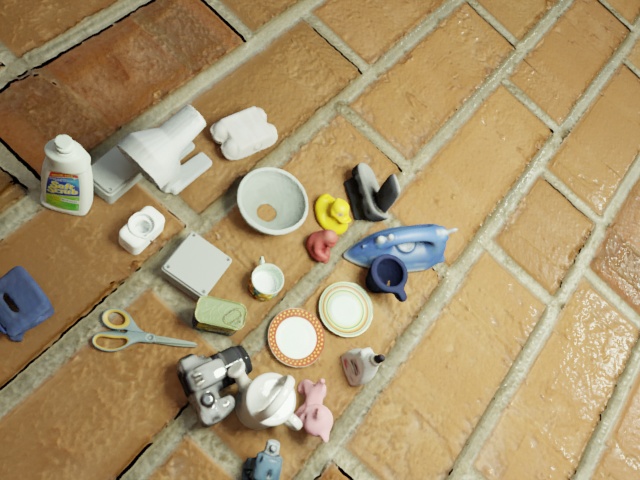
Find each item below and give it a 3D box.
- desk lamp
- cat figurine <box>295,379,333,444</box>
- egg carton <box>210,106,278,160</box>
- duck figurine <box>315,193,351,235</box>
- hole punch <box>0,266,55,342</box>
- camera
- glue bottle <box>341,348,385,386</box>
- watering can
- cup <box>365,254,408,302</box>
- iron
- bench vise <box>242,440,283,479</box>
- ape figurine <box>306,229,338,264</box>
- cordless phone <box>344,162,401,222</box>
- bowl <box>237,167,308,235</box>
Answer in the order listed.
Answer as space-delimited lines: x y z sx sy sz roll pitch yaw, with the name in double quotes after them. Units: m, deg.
-0.319 -0.184 1.205 0.118 0.213 0.203 43 62 1 "desk lamp"
-0.007 0.345 1.164 0.067 0.117 0.128 15 65 -14 "cat figurine"
-0.179 -0.253 1.365 0.151 0.069 0.107 -31 82 -28 "egg carton"
0.037 -0.071 1.364 0.078 0.086 0.104 -27 80 -27 "duck figurine"
-0.563 0.119 1.063 0.101 0.091 0.108 -38 86 -28 "hole punch"
-0.196 0.276 1.131 0.137 0.100 0.143 -23 79 -26 "camera"
0.097 0.260 1.205 0.037 0.173 0.078 -17 76 -25 "glue bottle"
-0.104 0.305 1.101 0.173 0.193 0.101 21 64 -11 "watering can"
0.153 0.100 1.334 0.092 0.094 0.118 -28 81 -27 "cup"
0.195 0.007 1.359 0.259 0.141 0.118 -5 71 -22 "iron"
-0.106 0.469 1.020 0.122 0.219 0.207 -3 70 -21 "bench vise"
0.012 0.005 1.321 0.076 0.092 0.078 43 62 0 "ape figurine"
0.140 -0.134 1.370 0.094 0.184 0.147 -13 74 -24 "cordless phone"
-0.115 -0.078 1.317 0.168 0.074 0.167 7 67 -17 "bowl"
